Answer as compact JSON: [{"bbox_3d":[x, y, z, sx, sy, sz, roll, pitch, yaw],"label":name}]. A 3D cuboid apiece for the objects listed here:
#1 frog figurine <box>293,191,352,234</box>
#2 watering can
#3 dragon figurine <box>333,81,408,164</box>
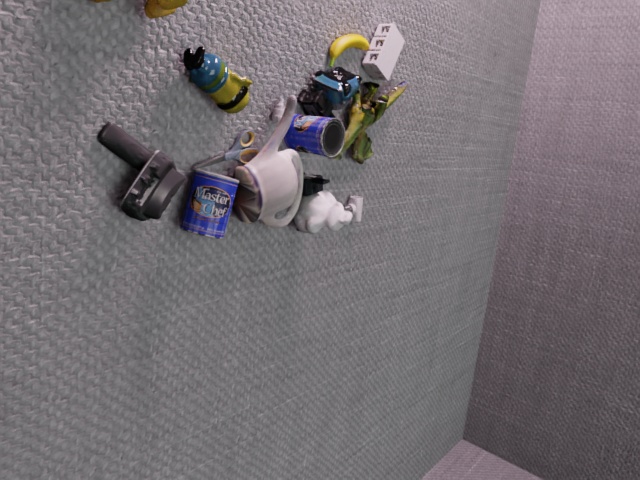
[{"bbox_3d":[0.004,-0.074,1.465,0.140,0.160,0.120,-50,136,-28],"label":"frog figurine"},{"bbox_3d":[-0.127,-0.178,1.301,0.227,0.105,0.341,-28,127,-42],"label":"watering can"},{"bbox_3d":[0.151,-0.361,1.635,0.415,0.123,0.237,-28,141,-42],"label":"dragon figurine"}]
